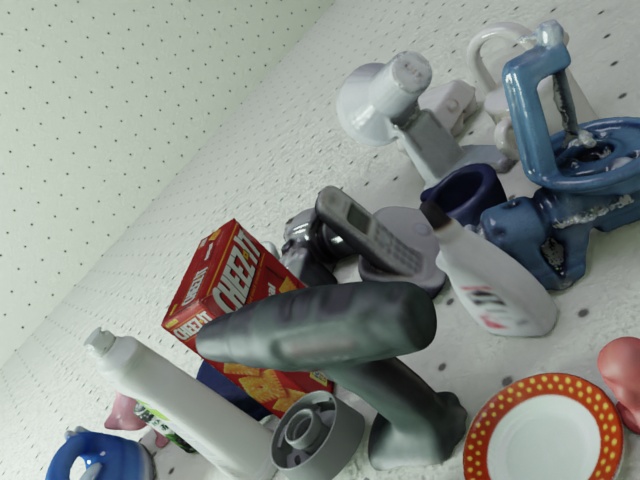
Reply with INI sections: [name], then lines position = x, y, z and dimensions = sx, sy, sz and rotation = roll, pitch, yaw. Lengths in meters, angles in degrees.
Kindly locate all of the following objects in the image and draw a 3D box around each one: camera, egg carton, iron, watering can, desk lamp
[camera]
position = 0.008, 0.003, 0.884
dimensions = 0.136, 0.101, 0.143
rotation = -22, 31, 41
[egg carton]
position = 0.197, -0.203, 0.966
dimensions = 0.150, 0.069, 0.107
rotation = -54, 25, -22
[iron]
position = -0.324, 0.336, 0.809
dimensions = 0.118, 0.142, 0.257
rotation = -43, 23, 2
[watering can]
position = 0.247, -0.177, 0.676
dimensions = 0.100, 0.194, 0.173
rotation = -23, 30, 40
[desk lamp]
position = 0.139, -0.168, 0.814
dimensions = 0.118, 0.214, 0.202
rotation = -49, 23, -12

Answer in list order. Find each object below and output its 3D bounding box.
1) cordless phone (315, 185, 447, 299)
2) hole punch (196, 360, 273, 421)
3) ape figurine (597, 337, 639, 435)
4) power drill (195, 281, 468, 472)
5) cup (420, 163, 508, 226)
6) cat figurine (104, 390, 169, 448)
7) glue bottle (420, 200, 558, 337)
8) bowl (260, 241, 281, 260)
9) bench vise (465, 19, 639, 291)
[cordless phone]
position = 0.074, -0.018, 0.700
dimensions = 0.094, 0.185, 0.147
rotation = -29, 27, 31
[hole punch]
position = -0.103, 0.185, 0.768
dimensions = 0.101, 0.091, 0.108
rotation = -35, 24, 19
[ape figurine]
position = 0.219, 0.097, 0.384
dimensions = 0.076, 0.092, 0.078
rotation = -25, 29, 37
[power drill]
position = 0.023, 0.121, 0.516
dimensions = 0.229, 0.209, 0.075
rotation = -26, 29, 36
[cup]
position = 0.174, -0.026, 0.667
dimensions = 0.092, 0.095, 0.117
rotation = -51, 24, -16
[cat figurine]
position = -0.260, 0.255, 0.873
dimensions = 0.127, 0.118, 0.067
rotation = -35, 25, 20
[glue bottle]
position = 0.144, 0.025, 0.526
dimensions = 0.078, 0.173, 0.037
rotation = -13, 38, 51
[bowl]
position = -0.118, 0.085, 0.985
dimensions = 0.167, 0.075, 0.167
rotation = -36, 24, 19
[bench vise]
position = 0.210, -0.066, 0.513
dimensions = 0.207, 0.220, 0.121
rotation = -44, 23, -1
